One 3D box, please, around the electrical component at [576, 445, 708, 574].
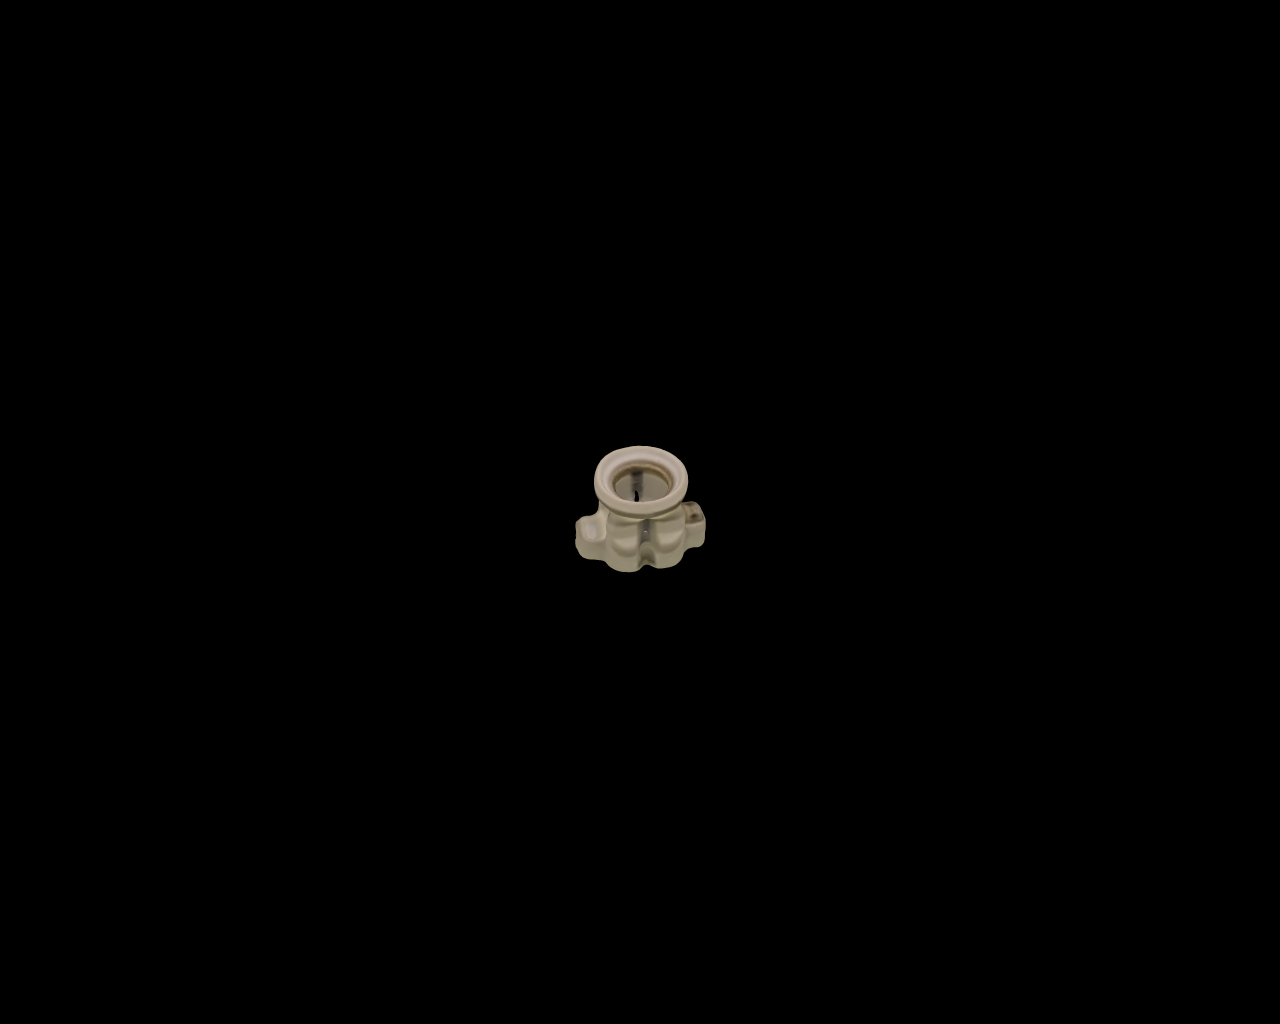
[{"bbox_3d":[0.001,-0.003,0.650,0.078,0.056,0.058,-6,43,-7],"label":"electrical component"}]
